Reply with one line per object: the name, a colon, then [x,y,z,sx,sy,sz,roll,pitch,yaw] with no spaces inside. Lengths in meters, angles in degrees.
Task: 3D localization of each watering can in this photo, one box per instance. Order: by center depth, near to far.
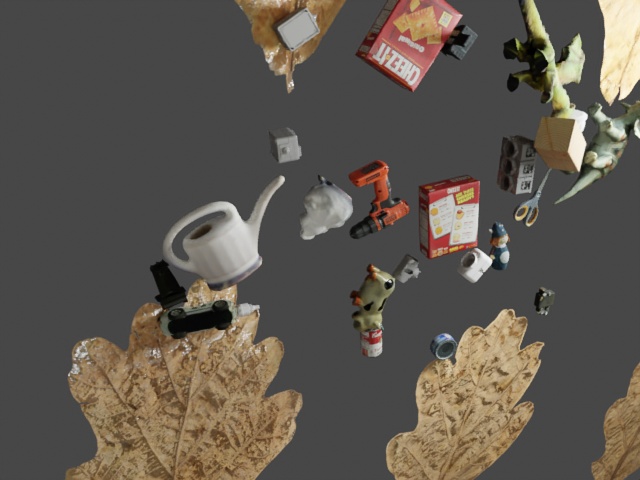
watering can: [-0.212,-0.007,1.288,0.348,0.106,0.220,-27,121,-6]

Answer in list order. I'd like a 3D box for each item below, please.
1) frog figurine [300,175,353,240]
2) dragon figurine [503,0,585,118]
frog figurine: [0.004,-0.067,1.334,0.160,0.124,0.135,-55,139,-3]
dragon figurine: [0.622,-0.499,1.388,0.245,0.123,0.405,-19,108,-31]
